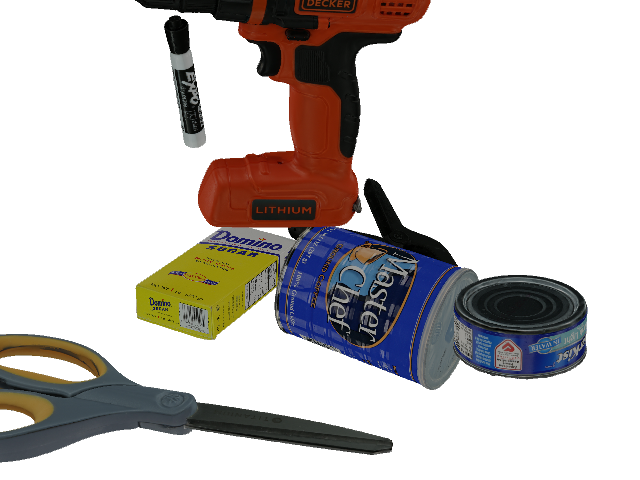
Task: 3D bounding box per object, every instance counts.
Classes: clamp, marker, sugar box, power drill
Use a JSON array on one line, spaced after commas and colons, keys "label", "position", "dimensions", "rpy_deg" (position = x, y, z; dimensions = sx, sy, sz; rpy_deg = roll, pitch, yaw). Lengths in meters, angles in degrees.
[{"label": "clamp", "position": [0.076, 0.010, 1.242], "dimensions": [0.164, 0.036, 0.210], "rpy_deg": [-24, 53, -40]}, {"label": "marker", "position": [-0.108, -0.126, 0.855], "dimensions": [0.020, 0.121, 0.020], "rpy_deg": [-2, 44, 2]}, {"label": "sugar box", "position": [-0.105, 0.038, 1.121], "dimensions": [0.093, 0.048, 0.176], "rpy_deg": [15, 31, 23]}, {"label": "power drill", "position": [-0.033, -0.097, 0.659], "dimensions": [0.184, 0.188, 0.057], "rpy_deg": [1, 37, -11]}]

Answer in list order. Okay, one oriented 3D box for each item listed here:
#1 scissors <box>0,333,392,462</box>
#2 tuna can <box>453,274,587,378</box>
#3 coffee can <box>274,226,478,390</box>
[{"label": "scissors", "position": [-0.080, 0.080, 0.453], "dimensions": [0.202, 0.016, 0.096], "rpy_deg": [14, 28, 25]}, {"label": "tuna can", "position": [0.128, 0.054, 0.687], "dimensions": [0.086, 0.034, 0.086], "rpy_deg": [-3, 22, 1]}, {"label": "coffee can", "position": [0.048, 0.052, 0.890], "dimensions": [0.140, 0.103, 0.102], "rpy_deg": [19, 8, 26]}]
